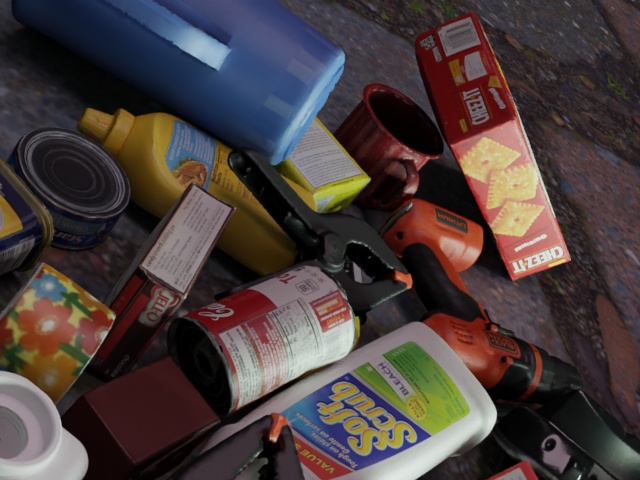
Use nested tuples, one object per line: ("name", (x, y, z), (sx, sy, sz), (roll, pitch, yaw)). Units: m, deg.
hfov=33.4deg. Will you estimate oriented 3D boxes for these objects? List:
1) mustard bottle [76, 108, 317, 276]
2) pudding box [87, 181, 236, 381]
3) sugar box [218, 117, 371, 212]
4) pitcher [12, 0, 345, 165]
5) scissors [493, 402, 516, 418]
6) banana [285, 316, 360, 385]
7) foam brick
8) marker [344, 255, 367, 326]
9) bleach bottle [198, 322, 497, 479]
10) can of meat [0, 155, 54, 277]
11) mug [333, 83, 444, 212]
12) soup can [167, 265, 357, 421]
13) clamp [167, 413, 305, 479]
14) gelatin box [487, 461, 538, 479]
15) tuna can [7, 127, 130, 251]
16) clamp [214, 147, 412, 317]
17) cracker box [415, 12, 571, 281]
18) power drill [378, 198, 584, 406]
("mustard bottle", (-0.094, -0.044, 0.802), (0.191, 0.058, 0.096), (30, 35, -20))
("pudding box", (-0.103, 0.026, 0.678), (0.039, 0.090, 0.113), (35, 32, -10))
("sugar box", (-0.044, -0.097, 0.933), (0.176, 0.048, 0.093), (48, 32, 16))
("pitcher", (-0.107, -0.163, 0.824), (0.243, 0.145, 0.149), (33, 52, -1))
("scissors", (0.095, 0.144, 0.825), (0.201, 0.016, 0.096), (22, 38, -29))
("banana", (-0.023, 0.073, 0.765), (0.070, 0.037, 0.197), (35, 27, 22))
("foam brick", (-0.107, 0.110, 0.609), (0.051, 0.053, 0.078), (51, 33, 13))
("marker", (0.026, 0.027, 0.886), (0.020, 0.020, 0.121), (27, 35, -24))
("bleach bottle", (0.008, 0.137, 0.681), (0.250, 0.068, 0.102), (-23, 70, -47))
("can of meat", (-0.223, -0.015, 0.628), (0.102, 0.058, 0.083), (47, 34, 7))
("mug", (0.057, -0.075, 0.981), (0.093, 0.082, 0.117), (14, 42, -38))
("soup can", (-0.035, 0.063, 0.673), (0.102, 0.069, 0.068), (-22, 67, -34))
("clamp", (-0.046, 0.187, 0.543), (0.164, 0.036, 0.209), (33, 50, -5))
("gelatin box", (0.119, 0.203, 0.724), (0.089, 0.030, 0.073), (-24, 61, -9))
("tuna can", (-0.174, -0.036, 0.728), (0.086, 0.034, 0.086), (27, 36, -22))
("clamp", (-0.005, 0.001, 0.772), (0.171, 0.039, 0.120), (12, 72, -41))
("cracker box", (0.167, -0.088, 1.044), (0.213, 0.072, 0.164), (58, 15, -45))
("power drill", (0.134, 0.057, 0.920), (0.184, 0.057, 0.188), (21, 32, -35))
